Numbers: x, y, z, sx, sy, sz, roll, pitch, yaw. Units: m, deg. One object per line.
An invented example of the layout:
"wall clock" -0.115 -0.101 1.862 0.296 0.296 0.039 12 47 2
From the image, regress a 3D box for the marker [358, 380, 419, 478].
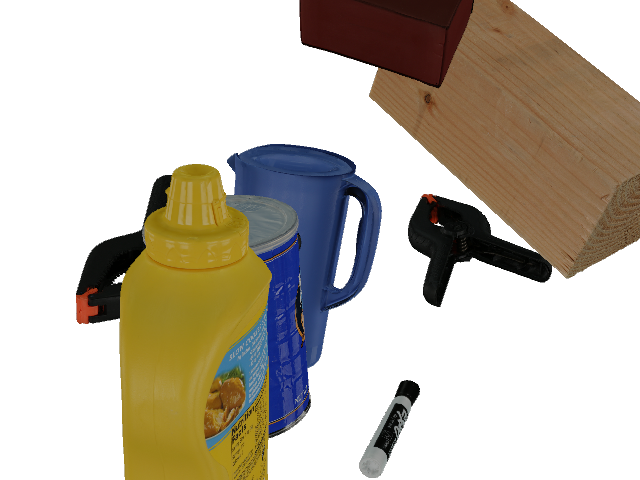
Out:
"marker" 0.057 0.148 0.856 0.020 0.020 0.121 0 24 21

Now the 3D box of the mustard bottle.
"mustard bottle" -0.051 0.061 0.447 0.058 0.192 0.096 9 25 14

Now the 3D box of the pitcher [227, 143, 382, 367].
"pitcher" -0.030 0.022 1.186 0.144 0.243 0.149 0 19 -20

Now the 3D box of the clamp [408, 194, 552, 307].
"clamp" 0.142 0.003 1.009 0.120 0.039 0.171 -3 33 -7

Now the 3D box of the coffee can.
"coffee can" -0.062 0.052 0.725 0.103 0.140 0.103 -3 22 1

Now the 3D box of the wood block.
"wood block" 0.141 -0.084 0.749 0.090 0.091 0.206 -23 57 -35

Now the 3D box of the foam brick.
"foam brick" 0.034 -0.121 0.532 0.078 0.053 0.051 19 -23 12

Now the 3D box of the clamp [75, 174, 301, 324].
"clamp" -0.142 0.008 0.936 0.165 0.036 0.209 28 40 31
